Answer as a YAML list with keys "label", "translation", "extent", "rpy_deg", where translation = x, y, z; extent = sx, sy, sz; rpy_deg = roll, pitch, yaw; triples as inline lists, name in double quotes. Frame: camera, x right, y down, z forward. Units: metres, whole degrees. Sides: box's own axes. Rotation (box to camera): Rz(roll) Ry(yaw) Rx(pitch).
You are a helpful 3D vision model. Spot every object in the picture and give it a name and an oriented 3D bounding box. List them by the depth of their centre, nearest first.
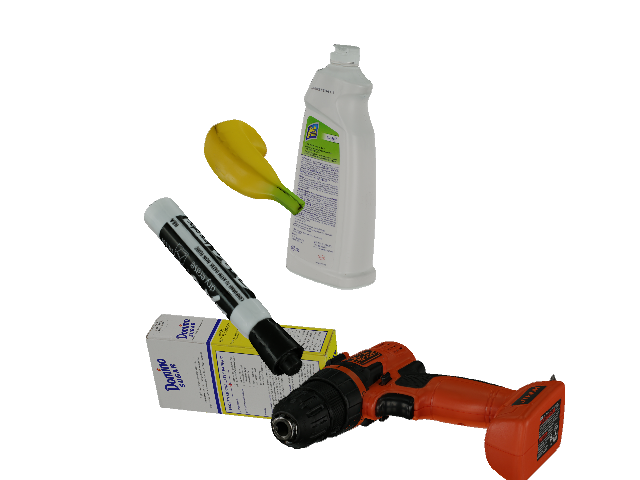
- label: "marker"
  translation: [-0.048, 0.023, 0.530]
  extent: [0.020, 0.020, 0.121]
  rpy_deg: [0, 39, -52]
- label: "power drill"
  translation: [0.078, 0.129, 0.810]
  extent: [0.188, 0.057, 0.184]
  rpy_deg: [10, 17, 30]
- label: "banana"
  translation: [-0.061, -0.064, 0.830]
  extent: [0.069, 0.037, 0.198]
  rpy_deg: [43, 6, -20]
- label: "sugar box"
  translation: [-0.072, 0.123, 1.017]
  extent: [0.176, 0.093, 0.048]
  rpy_deg: [6, 35, 15]
- label: "bleach bottle"
  translation: [0.021, -0.081, 1.144]
  extent: [0.103, 0.251, 0.067]
  rpy_deg: [18, 19, 38]
